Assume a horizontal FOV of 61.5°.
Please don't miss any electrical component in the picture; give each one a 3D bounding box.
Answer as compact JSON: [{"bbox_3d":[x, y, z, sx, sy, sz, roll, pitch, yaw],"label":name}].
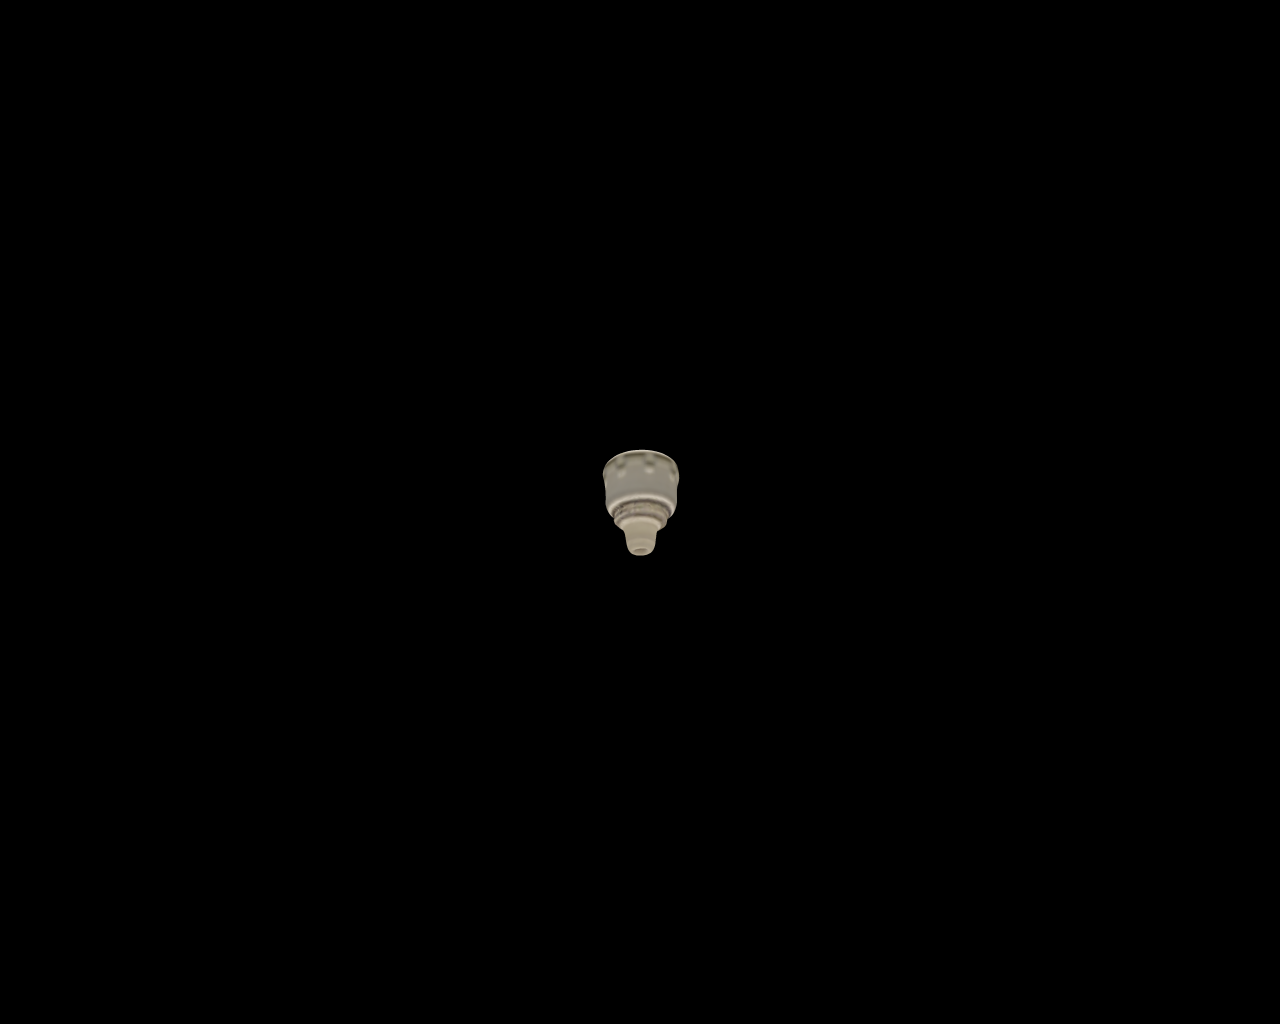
[{"bbox_3d":[0.001,-0.003,0.650,0.048,0.062,0.048,0,-28,0],"label":"electrical component"}]
